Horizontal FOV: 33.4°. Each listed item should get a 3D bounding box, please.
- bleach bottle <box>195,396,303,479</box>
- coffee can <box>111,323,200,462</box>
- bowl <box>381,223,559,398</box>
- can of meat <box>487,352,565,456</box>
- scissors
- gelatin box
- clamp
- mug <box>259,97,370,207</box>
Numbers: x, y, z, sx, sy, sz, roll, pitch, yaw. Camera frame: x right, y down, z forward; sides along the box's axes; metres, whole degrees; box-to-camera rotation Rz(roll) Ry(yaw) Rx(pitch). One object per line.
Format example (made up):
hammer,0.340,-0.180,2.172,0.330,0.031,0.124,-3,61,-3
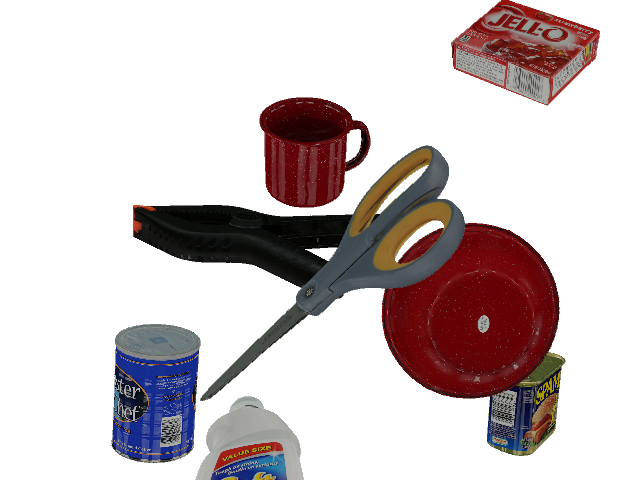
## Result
bleach bottle,-0.061,0.204,0.805,0.102,0.068,0.251,-4,28,-3
coffee can,-0.202,0.185,1.307,0.103,0.140,0.103,5,16,-2
bowl,0.137,0.067,0.938,0.162,0.162,0.055,0,7,-2
can of meat,0.217,0.171,1.133,0.058,0.084,0.101,11,17,31
scissors,0.009,0.034,0.595,0.016,0.202,0.096,37,3,-31
gelatin box,0.158,-0.148,0.824,0.089,0.030,0.073,28,54,30
clamp,-0.054,0.001,0.833,0.210,0.036,0.164,6,17,9
mug,-0.004,-0.090,1.082,0.117,0.081,0.093,-14,39,-20
